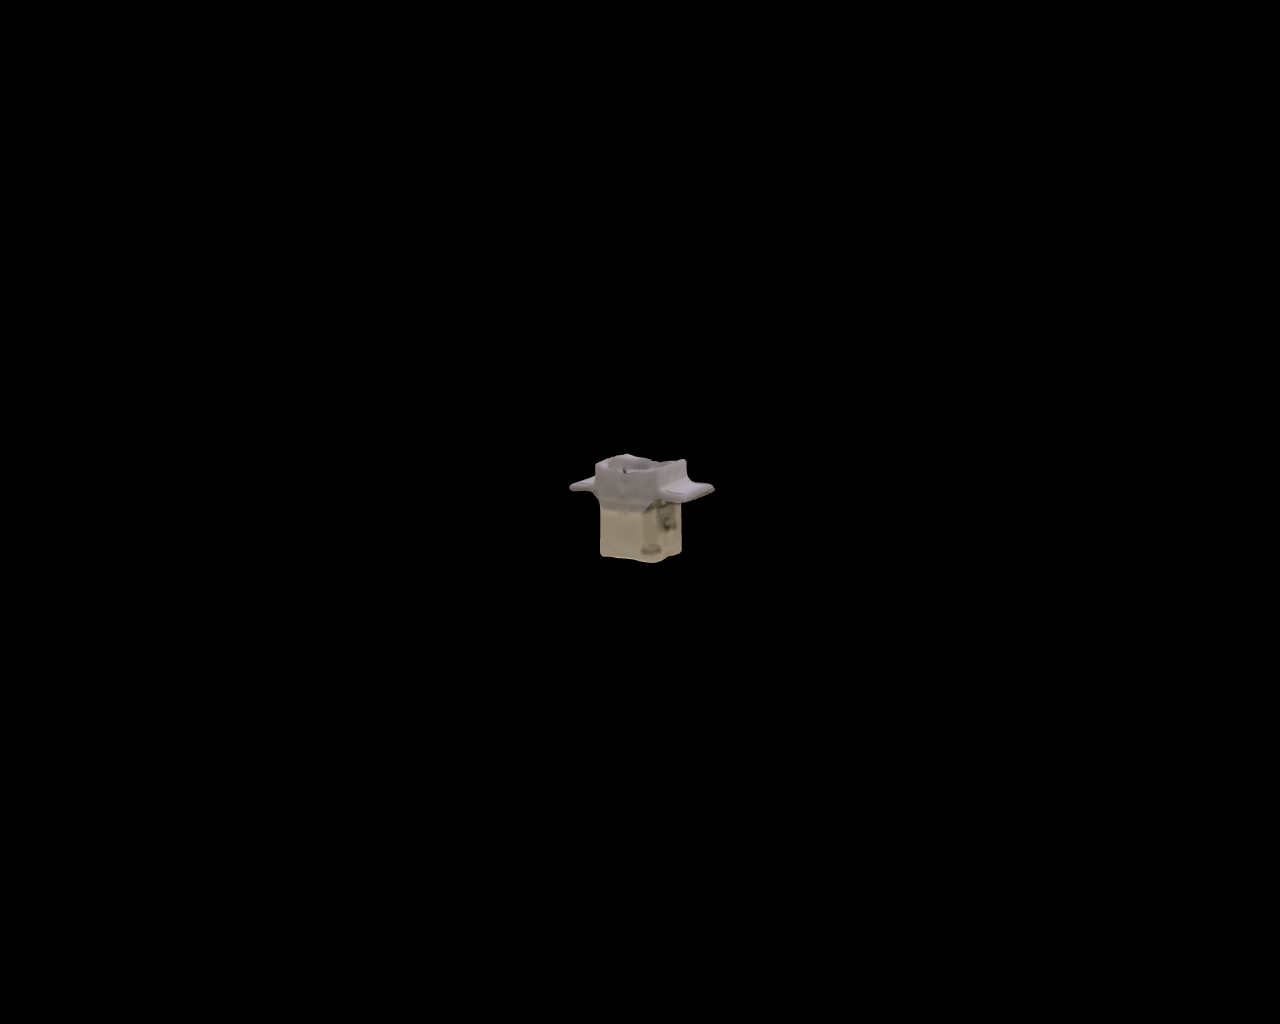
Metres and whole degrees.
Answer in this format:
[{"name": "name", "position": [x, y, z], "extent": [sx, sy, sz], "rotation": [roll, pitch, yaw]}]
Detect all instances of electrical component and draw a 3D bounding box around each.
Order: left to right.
[{"name": "electrical component", "position": [0.001, -0.003, 0.650], "extent": [0.081, 0.063, 0.042], "rotation": [8, 15, 30]}]
